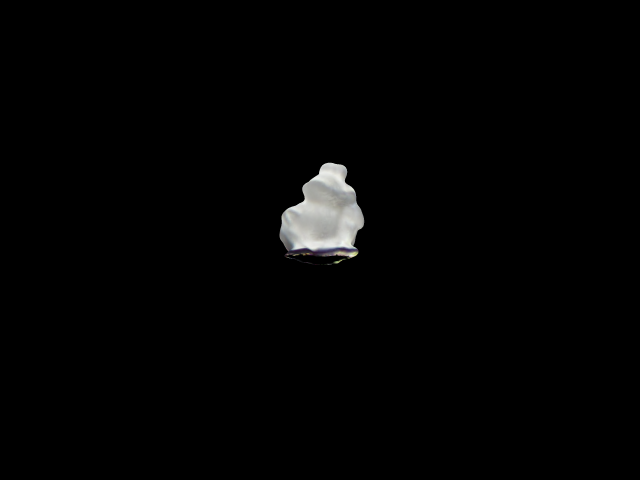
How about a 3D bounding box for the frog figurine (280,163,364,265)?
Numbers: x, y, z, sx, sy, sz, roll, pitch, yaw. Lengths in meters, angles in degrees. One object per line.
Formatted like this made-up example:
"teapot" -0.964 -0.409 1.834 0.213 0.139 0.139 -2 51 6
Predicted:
"frog figurine" 0.003 -0.043 0.850 0.137 0.162 0.121 -5 -18 15
